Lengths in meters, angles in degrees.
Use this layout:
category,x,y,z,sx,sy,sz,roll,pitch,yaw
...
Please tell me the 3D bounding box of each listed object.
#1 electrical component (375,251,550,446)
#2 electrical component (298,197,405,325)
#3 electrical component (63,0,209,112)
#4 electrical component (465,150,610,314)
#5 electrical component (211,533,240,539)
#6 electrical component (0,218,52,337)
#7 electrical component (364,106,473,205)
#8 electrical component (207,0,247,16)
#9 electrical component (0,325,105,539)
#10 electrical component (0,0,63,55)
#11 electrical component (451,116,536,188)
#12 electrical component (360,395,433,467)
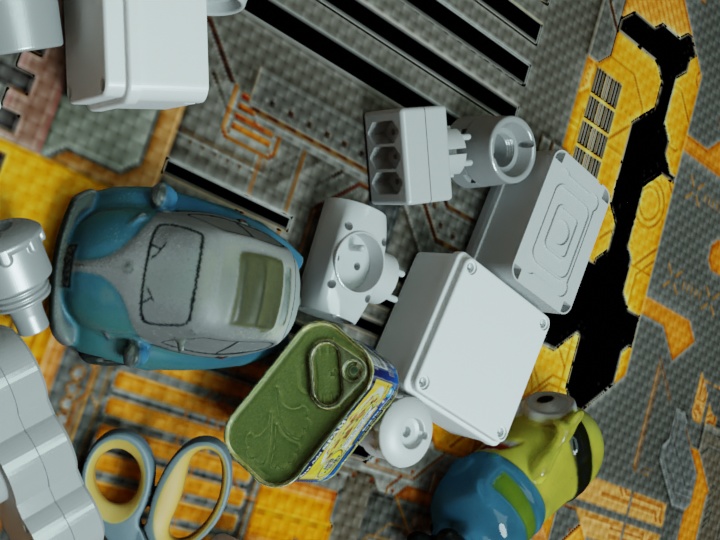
category,x,y,z,sx,sy,sz,roll,pitch,yaw
electrical component,0.073,0.057,0.789,0.109,0.056,0.108,35,71,-35
electrical component,0.000,0.000,0.734,0.079,0.044,0.077,23,78,-37
electrical component,-0.127,-0.147,0.599,0.057,0.078,0.113,-4,95,-32
electrical component,0.136,-0.030,0.834,0.078,0.057,0.113,34,72,-35
electrical component,-0.068,0.234,0.686,0.078,0.057,0.113,-48,120,-27
electrical component,-0.188,0.006,0.584,0.048,0.048,0.062,-32,119,-33
electrical component,0.049,-0.082,0.763,0.077,0.047,0.065,-9,99,-32
electrical component,-0.090,-0.187,0.651,0.066,0.048,0.055,6,82,-39
electrical component,-0.197,0.106,0.577,0.074,0.052,0.138,-29,110,-34
electrical component,-0.187,-0.139,0.570,0.055,0.055,0.047,-19,108,-37
electrical component,0.098,-0.089,0.807,0.055,0.047,0.055,-3,94,-39
electrical component,0.016,0.108,0.742,0.048,0.062,0.048,-2,94,-40
